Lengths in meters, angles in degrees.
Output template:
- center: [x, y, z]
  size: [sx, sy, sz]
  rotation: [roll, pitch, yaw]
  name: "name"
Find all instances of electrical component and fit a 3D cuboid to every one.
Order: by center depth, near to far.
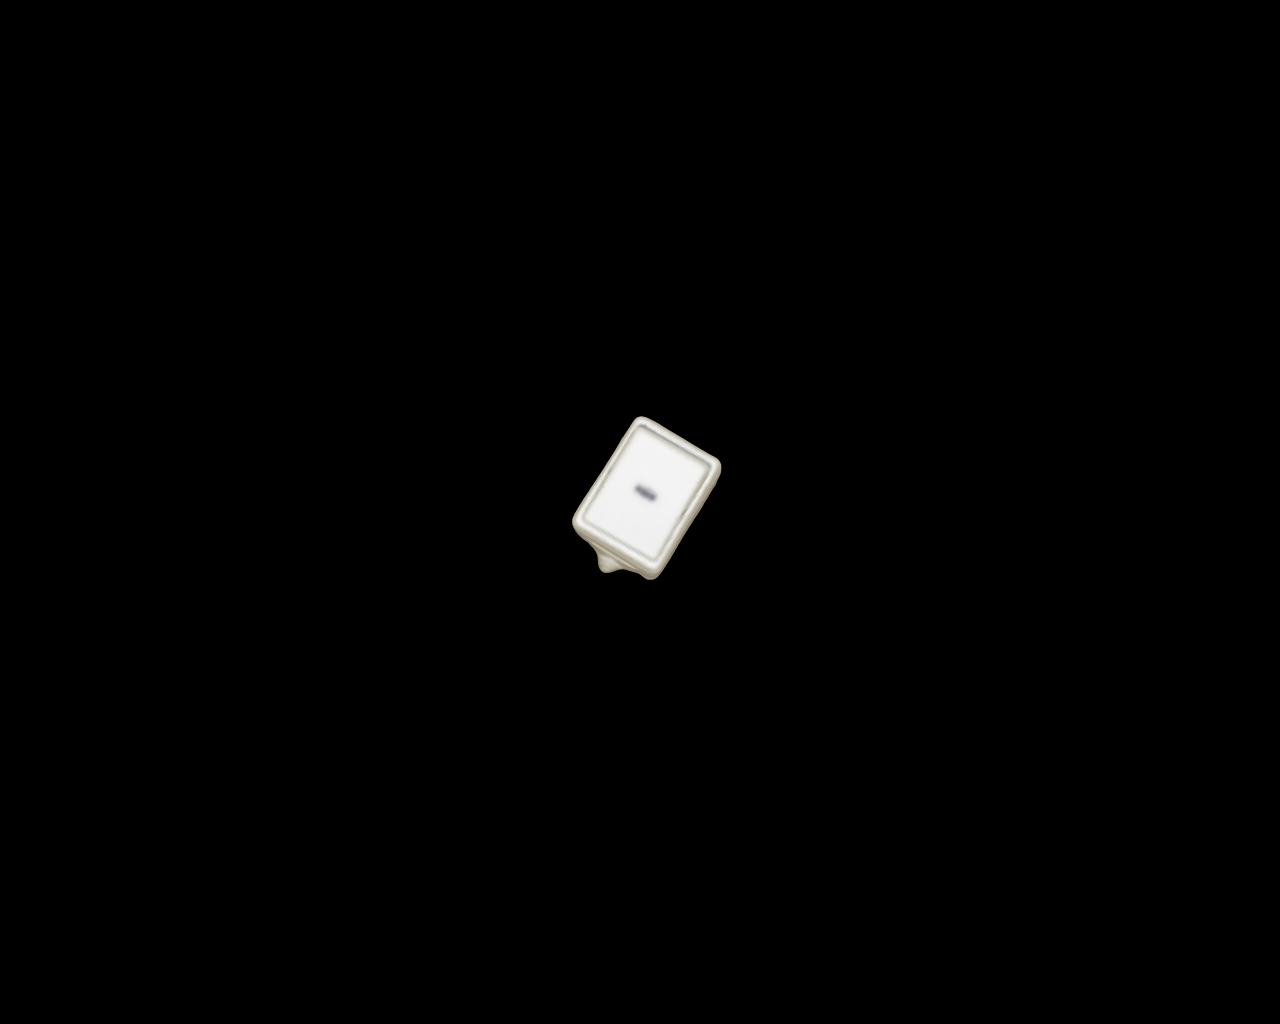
- center: [0.001, -0.003, 0.650]
  size: [0.062, 0.096, 0.061]
  rotation: [31, -7, 5]
  name: "electrical component"
